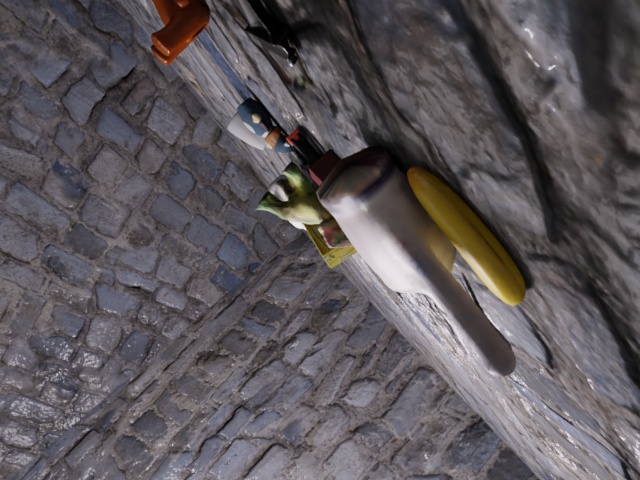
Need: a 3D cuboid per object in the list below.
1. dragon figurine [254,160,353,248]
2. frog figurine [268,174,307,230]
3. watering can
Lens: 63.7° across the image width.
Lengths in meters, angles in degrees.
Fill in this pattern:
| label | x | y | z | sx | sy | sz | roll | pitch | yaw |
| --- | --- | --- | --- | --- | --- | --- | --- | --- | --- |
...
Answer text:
| label | x | y | z | sx | sy | sz | roll | pitch | yaw |
| --- | --- | --- | --- | --- | --- | --- | --- | --- | --- |
| dragon figurine | 0.003 | -0.052 | 1.041 | 0.121 | 0.242 | 0.413 | -56 | 5 | 8 |
| frog figurine | -0.060 | -0.096 | 1.311 | 0.163 | 0.137 | 0.119 | -109 | 16 | -45 |
| watering can | 0.098 | 0.001 | 0.590 | 0.104 | 0.222 | 0.351 | -38 | 14 | 5 |
